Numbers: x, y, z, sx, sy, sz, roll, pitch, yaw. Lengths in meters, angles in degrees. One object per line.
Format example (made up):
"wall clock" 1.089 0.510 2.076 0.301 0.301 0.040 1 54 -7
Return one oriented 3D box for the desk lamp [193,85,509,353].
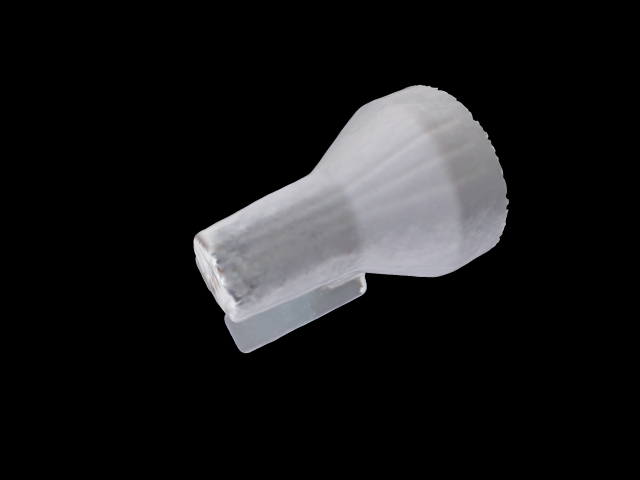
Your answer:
"desk lamp" 0.004 0.001 0.400 0.203 0.213 0.118 -28 83 -3
